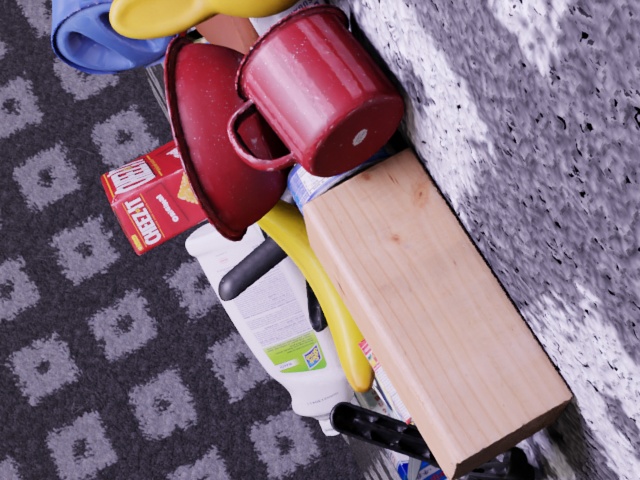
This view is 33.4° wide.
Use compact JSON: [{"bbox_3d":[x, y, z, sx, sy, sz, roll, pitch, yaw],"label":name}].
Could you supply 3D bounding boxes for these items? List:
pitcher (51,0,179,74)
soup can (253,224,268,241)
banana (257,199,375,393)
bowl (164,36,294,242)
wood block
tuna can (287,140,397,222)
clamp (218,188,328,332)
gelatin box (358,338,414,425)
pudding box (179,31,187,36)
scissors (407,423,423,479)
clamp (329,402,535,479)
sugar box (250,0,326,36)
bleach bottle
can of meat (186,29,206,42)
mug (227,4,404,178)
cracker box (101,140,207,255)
[{"bbox_3d":[-0.233,-0.317,1.160,0.149,0.144,0.243,-34,57,44],"label":"pitcher"},{"bbox_3d":[-0.022,-0.049,1.000,0.068,0.102,0.068,61,172,13],"label":"soup can"},{"bbox_3d":[-0.003,0.034,0.900,0.198,0.069,0.037,53,149,-1],"label":"banana"},{"bbox_3d":[-0.060,-0.083,0.806,0.162,0.055,0.162,-15,-90,-77],"label":"bowl"},{"bbox_3d":[0.077,0.053,0.750,0.206,0.090,0.091,59,173,19],"label":"wood block"},{"bbox_3d":[0.019,-0.047,0.792,0.034,0.086,0.086,61,173,18],"label":"tuna can"},{"bbox_3d":[-0.006,0.001,0.960,0.120,0.171,0.039,32,180,-41],"label":"clamp"},{"bbox_3d":[0.086,0.089,0.821,0.073,0.089,0.030,58,149,14],"label":"gelatin box"},{"bbox_3d":[-0.173,-0.284,1.241,0.113,0.039,0.090,-131,55,-66],"label":"pudding box"},{"bbox_3d":[0.075,0.137,0.928,0.096,0.016,0.202,32,134,9],"label":"scissors"},{"bbox_3d":[0.126,0.180,0.868,0.165,0.036,0.209,8,165,40],"label":"clamp"},{"bbox_3d":[-0.050,-0.216,0.810,0.176,0.048,0.093,58,172,2],"label":"sugar box"},{"bbox_3d":[-0.039,0.091,1.098,0.251,0.103,0.068,66,-163,-13],"label":"bleach bottle"},{"bbox_3d":[-0.112,-0.204,1.226,0.084,0.057,0.102,68,170,-21],"label":"can of meat"},{"bbox_3d":[-0.007,-0.090,0.717,0.081,0.117,0.093,54,173,22],"label":"mug"},{"bbox_3d":[-0.128,-0.079,1.170,0.072,0.213,0.164,64,172,-18],"label":"cracker box"}]
